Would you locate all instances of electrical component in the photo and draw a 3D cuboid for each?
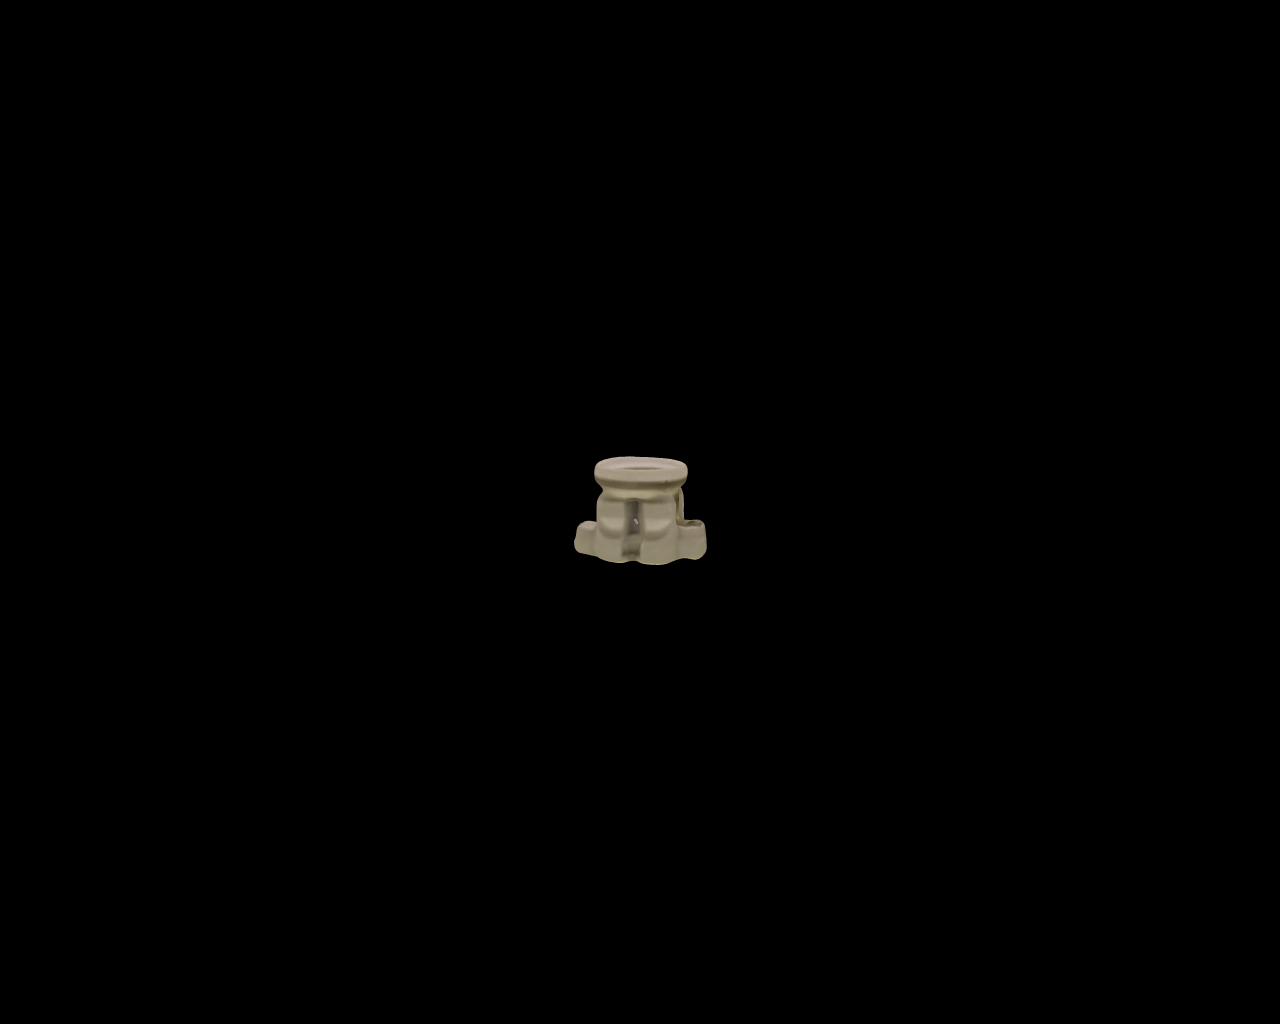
[{"bbox_3d":[0.001,-0.003,0.650,0.078,0.057,0.058,2,12,12],"label":"electrical component"}]
